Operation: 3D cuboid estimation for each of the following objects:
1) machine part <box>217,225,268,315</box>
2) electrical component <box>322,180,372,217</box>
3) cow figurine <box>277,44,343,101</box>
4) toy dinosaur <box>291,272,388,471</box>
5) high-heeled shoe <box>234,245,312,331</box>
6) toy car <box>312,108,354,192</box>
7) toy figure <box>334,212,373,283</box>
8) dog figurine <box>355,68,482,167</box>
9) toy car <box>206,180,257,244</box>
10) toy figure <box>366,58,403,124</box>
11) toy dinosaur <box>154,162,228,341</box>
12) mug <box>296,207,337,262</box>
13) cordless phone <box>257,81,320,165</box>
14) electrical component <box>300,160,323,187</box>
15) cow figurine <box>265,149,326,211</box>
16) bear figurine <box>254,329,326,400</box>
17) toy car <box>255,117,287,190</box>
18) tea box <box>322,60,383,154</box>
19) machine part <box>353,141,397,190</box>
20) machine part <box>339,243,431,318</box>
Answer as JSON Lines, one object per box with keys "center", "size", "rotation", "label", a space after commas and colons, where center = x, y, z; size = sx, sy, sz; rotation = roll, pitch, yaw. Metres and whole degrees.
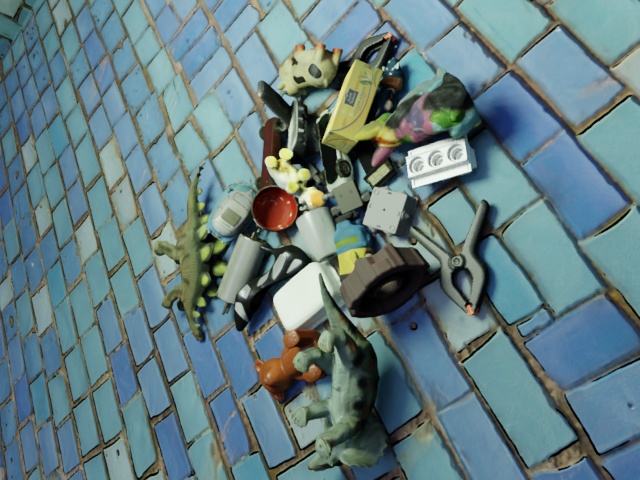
{"center": [-0.192, 0.072, 1.329], "size": [0.079, 0.079, 0.243], "rotation": [24, 95, 38], "label": "machine part"}
{"center": [0.064, -0.085, 1.172], "size": [0.102, 0.045, 0.078], "rotation": [-30, 83, 15], "label": "electrical component"}
{"center": [-0.033, -0.397, 1.284], "size": [0.195, 0.085, 0.127], "rotation": [22, 103, 52], "label": "cow figurine"}
{"center": [0.053, 0.268, 1.016], "size": [0.131, 0.192, 0.404], "rotation": [10, 93, 45], "label": "toy dinosaur"}
{"center": [-0.111, 0.123, 1.266], "size": [0.145, 0.086, 0.248], "rotation": [22, 101, 24], "label": "high-heeled shoe"}
{"center": [0.031, -0.203, 1.225], "size": [0.073, 0.056, 0.201], "rotation": [-24, 69, 47], "label": "toy car"}
{"center": [0.074, 0.034, 1.134], "size": [0.089, 0.082, 0.180], "rotation": [-34, 67, 48], "label": "toy figure"}
{"center": [0.181, -0.222, 1.045], "size": [0.219, 0.108, 0.192], "rotation": [-32, 28, 12], "label": "dog figurine"}
{"center": [-0.215, -0.067, 1.329], "size": [0.109, 0.103, 0.161], "rotation": [40, 90, -6], "label": "toy car"}
{"center": [0.144, -0.317, 1.172], "size": [0.064, 0.057, 0.154], "rotation": [20, 88, 33], "label": "toy figure"}
{"center": [-0.335, 0.033, 1.436], "size": [0.199, 0.105, 0.471], "rotation": [-13, 82, 27], "label": "toy dinosaur"}
{"center": [-0.002, -0.004, 1.199], "size": [0.107, 0.081, 0.109], "rotation": [68, 151, 16], "label": "mug"}
{"center": [-0.081, -0.275, 1.244], "size": [0.089, 0.184, 0.146], "rotation": [-17, 58, 29], "label": "cordless phone"}
{"center": [-0.030, -0.150, 1.289], "size": [0.063, 0.021, 0.094], "rotation": [-50, 56, 18], "label": "electrical component"}
{"center": [-0.054, -0.123, 1.234], "size": [0.068, 0.098, 0.167], "rotation": [-38, 78, -13], "label": "cow figurine"}
{"center": [-0.072, 0.274, 1.162], "size": [0.196, 0.132, 0.120], "rotation": [-34, 78, 20], "label": "bear figurine"}
{"center": [-0.119, -0.210, 1.351], "size": [0.089, 0.053, 0.202], "rotation": [-11, 74, 51], "label": "toy car"}
{"center": [0.068, -0.281, 1.146], "size": [0.098, 0.068, 0.169], "rotation": [155, 137, -79], "label": "tea box"}
{"center": [0.112, -0.173, 1.178], "size": [0.084, 0.039, 0.139], "rotation": [-48, 57, 29], "label": "machine part"}
{"center": [0.123, 0.080, 1.027], "size": [0.179, 0.179, 0.056], "rotation": [-45, 54, 21], "label": "machine part"}
